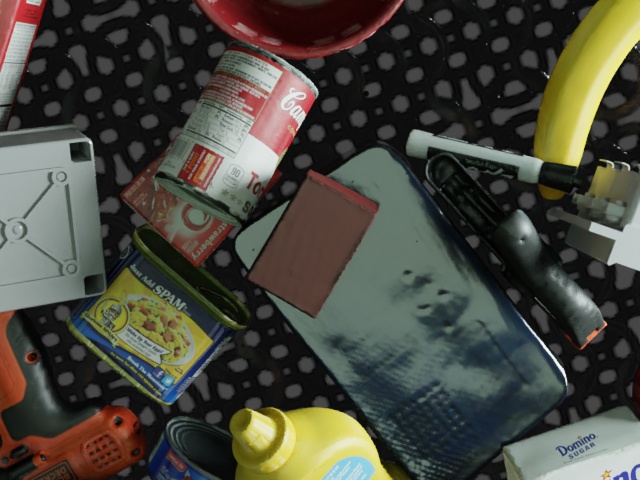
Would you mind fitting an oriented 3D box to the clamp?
[{"bbox_3d":[0.134,0.009,0.715,0.039,0.120,0.171,-37,129,6],"label":"clamp"}]

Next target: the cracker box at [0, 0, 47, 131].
[{"bbox_3d":[-0.296,-0.104,0.726,0.164,0.072,0.214,20,99,0],"label":"cracker box"}]

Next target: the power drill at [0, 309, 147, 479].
[{"bbox_3d":[-0.242,0.119,0.764,0.184,0.057,0.187,-29,99,2],"label":"power drill"}]

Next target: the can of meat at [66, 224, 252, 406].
[{"bbox_3d":[-0.113,0.054,0.748,0.102,0.057,0.084,41,100,-3],"label":"can of meat"}]

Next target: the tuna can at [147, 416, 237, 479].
[{"bbox_3d":[-0.077,0.162,0.747,0.086,0.086,0.034,30,99,-2],"label":"tuna can"}]

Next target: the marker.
[{"bbox_3d":[0.118,-0.053,0.724,0.121,0.020,0.020,15,99,18],"label":"marker"}]

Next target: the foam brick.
[{"bbox_3d":[-0.004,0.001,0.665,0.051,0.053,0.078,31,97,0],"label":"foam brick"}]

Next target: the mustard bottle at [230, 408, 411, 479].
[{"bbox_3d":[-0.001,0.164,0.708,0.096,0.058,0.191,-39,132,3],"label":"mustard bottle"}]

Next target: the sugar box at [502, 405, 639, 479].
[{"bbox_3d":[0.186,0.206,0.731,0.093,0.048,0.176,-18,120,-5],"label":"sugar box"}]

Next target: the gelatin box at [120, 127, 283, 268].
[{"bbox_3d":[-0.081,-0.037,0.738,0.073,0.030,0.089,43,85,-3],"label":"gelatin box"}]

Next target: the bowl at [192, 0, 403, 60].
[{"bbox_3d":[-0.013,-0.201,0.707,0.162,0.055,0.162,0,98,2],"label":"bowl"}]

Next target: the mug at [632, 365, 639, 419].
[{"bbox_3d":[0.273,0.117,0.727,0.117,0.081,0.093,20,98,0],"label":"mug"}]

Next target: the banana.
[{"bbox_3d":[0.198,-0.120,0.719,0.069,0.037,0.198,39,98,-3],"label":"banana"}]

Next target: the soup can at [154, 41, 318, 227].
[{"bbox_3d":[-0.055,-0.068,0.693,0.068,0.068,0.102,29,82,-2],"label":"soup can"}]
